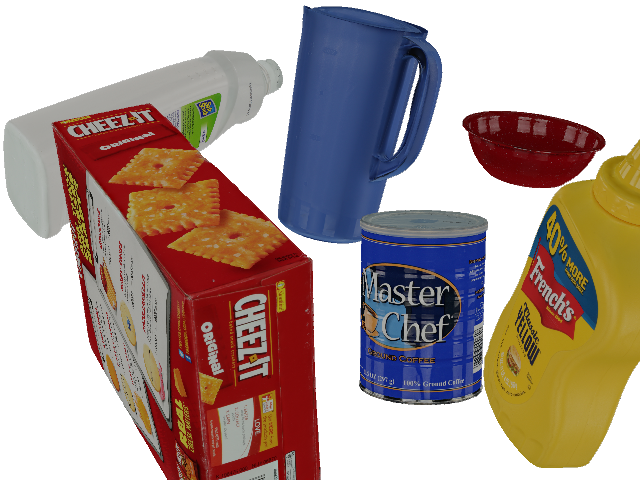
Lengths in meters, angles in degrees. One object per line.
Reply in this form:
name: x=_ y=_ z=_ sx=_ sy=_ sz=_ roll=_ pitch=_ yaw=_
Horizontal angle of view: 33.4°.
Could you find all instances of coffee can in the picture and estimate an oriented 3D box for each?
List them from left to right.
coffee can: x=0.083 y=0.051 z=0.870 sx=0.103 sy=0.140 sz=0.103 roll=0 pitch=10 yaw=0

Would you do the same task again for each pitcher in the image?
pitcher: x=0.034 y=-0.121 z=1.139 sx=0.145 sy=0.243 sz=0.149 roll=9 pitch=17 yaw=-6

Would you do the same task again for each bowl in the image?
bowl: x=0.238 y=-0.100 z=1.216 sx=0.162 sy=0.055 sz=0.162 roll=5 pitch=22 yaw=-2

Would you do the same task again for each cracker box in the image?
cracker box: x=-0.077 y=0.038 z=0.594 sx=0.072 sy=0.164 sz=0.214 roll=-16 pitch=34 yaw=-23

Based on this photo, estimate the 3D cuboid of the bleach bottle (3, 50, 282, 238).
bleach bottle: x=-0.138 y=-0.095 z=0.898 sx=0.250 sy=0.103 sz=0.068 roll=-27 pitch=60 yaw=-32

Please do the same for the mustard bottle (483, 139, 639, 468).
mustard bottle: x=0.141 y=0.027 z=0.558 sx=0.058 sy=0.192 sz=0.096 roll=2 pitch=42 yaw=-13
